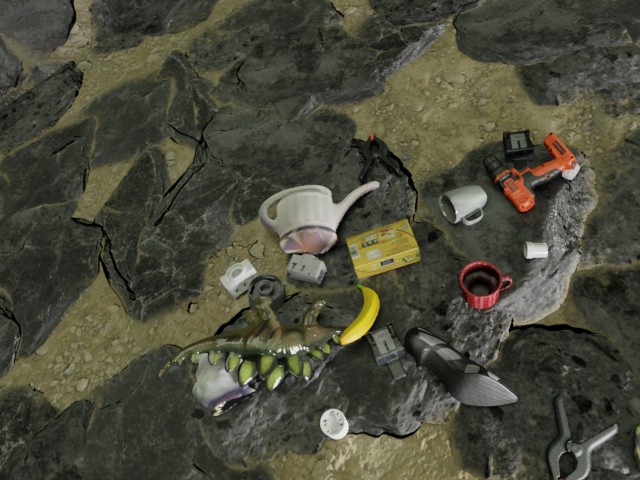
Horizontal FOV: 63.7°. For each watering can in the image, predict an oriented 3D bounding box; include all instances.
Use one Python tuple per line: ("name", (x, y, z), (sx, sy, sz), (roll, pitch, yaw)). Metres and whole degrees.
("watering can", (0.004, -0.071, 1.404), (0.347, 0.101, 0.230), (-9, 50, 1))

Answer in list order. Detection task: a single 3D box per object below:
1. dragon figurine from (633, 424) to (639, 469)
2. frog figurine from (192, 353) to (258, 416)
("dragon figurine", (0.686, 0.366, 0.903), (0.242, 0.120, 0.418), (-11, 63, 18))
("frog figurine", (-0.240, 0.312, 1.208), (0.136, 0.122, 0.162), (-39, 65, 12))
